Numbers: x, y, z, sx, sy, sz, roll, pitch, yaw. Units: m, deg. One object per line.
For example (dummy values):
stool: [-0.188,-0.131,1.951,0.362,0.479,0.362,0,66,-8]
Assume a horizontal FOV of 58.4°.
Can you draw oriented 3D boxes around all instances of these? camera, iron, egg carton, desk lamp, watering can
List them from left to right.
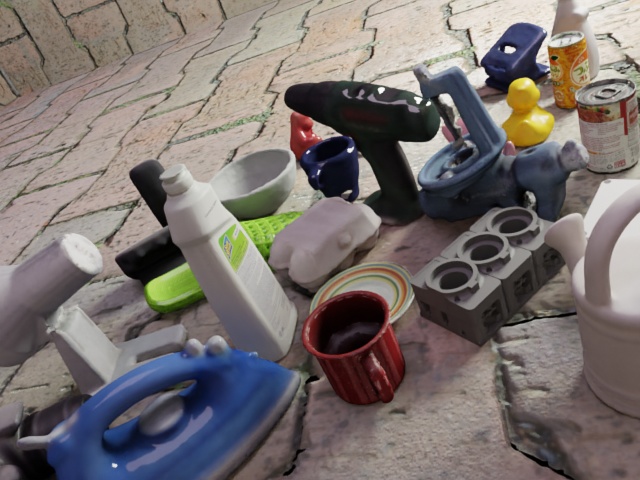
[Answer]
camera: [-0.310,0.229,0.621,0.137,0.101,0.143,-27,32,-4]
desk lamp: [-0.305,0.100,0.702,0.203,0.214,0.118,-20,32,6]
iron: [-0.148,0.169,0.564,0.259,0.142,0.118,-35,33,-17]
egg carton: [0.007,0.003,0.778,0.150,0.069,0.107,-40,35,-24]
watering can: [0.245,0.038,0.449,0.101,0.194,0.172,-40,35,-24]

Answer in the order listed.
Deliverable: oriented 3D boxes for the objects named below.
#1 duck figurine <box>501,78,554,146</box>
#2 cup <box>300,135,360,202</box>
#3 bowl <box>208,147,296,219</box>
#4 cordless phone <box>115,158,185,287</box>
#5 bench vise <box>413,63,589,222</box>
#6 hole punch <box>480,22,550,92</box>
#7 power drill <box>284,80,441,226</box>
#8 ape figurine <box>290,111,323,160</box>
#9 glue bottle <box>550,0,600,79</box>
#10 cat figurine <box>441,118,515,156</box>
duck figurine: [0.308,-0.198,0.863,0.077,0.086,0.104,-7,35,25]
cup: [0.021,-0.094,0.888,0.091,0.095,0.118,-4,37,29]
bowl: [-0.108,-0.086,0.982,0.167,0.075,0.167,-17,32,11]
cordless phone: [-0.267,-0.027,0.892,0.148,0.185,0.093,-32,33,-13]
bench vise: [0.203,-0.122,0.690,0.207,0.220,0.121,-10,34,21]
hole punch: [0.347,-0.327,1.023,0.101,0.091,0.108,-28,32,-6]
power drill: [0.068,-0.126,0.796,0.228,0.209,0.076,6,43,39]
ape figurine: [-0.028,-0.203,1.085,0.076,0.092,0.078,-15,33,14]
glue bottle: [0.409,-0.348,0.935,0.037,0.173,0.077,-40,35,-23]
cat figurine: [0.224,-0.124,0.778,0.067,0.118,0.127,-30,32,-9]
